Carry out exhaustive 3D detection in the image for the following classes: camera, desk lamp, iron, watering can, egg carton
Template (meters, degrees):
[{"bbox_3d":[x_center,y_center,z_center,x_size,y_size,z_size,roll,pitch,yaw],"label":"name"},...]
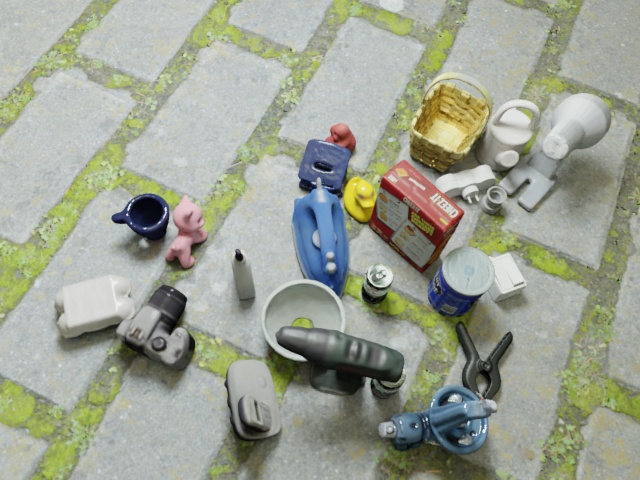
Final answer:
[{"bbox_3d":[-0.304,0.162,1.113,0.143,0.101,0.137,24,66,8],"label":"camera"},{"bbox_3d":[0.525,-0.199,1.274,0.117,0.213,0.203,40,69,15],"label":"desk lamp"},{"bbox_3d":[0.011,0.004,1.185,0.118,0.141,0.258,-7,66,-7],"label":"iron"},{"bbox_3d":[0.431,-0.241,1.298,0.101,0.194,0.173,-8,66,-7],"label":"watering can"},{"bbox_3d":[-0.445,0.130,1.136,0.150,0.069,0.107,-16,67,-11],"label":"egg carton"}]

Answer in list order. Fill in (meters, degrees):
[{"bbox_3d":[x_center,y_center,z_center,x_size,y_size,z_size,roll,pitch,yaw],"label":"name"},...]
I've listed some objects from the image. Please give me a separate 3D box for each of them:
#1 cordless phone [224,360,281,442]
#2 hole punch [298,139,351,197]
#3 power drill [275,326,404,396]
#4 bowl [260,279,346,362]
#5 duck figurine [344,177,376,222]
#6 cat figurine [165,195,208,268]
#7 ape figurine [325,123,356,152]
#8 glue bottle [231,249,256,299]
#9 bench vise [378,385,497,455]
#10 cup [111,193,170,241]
[{"bbox_3d":[-0.124,0.278,1.023,0.094,0.185,0.147,-14,66,-10],"label":"cordless phone"},{"bbox_3d":[0.011,-0.161,1.290,0.108,0.091,0.101,17,65,4],"label":"hole punch"},{"bbox_3d":[0.031,0.222,1.047,0.229,0.208,0.075,10,65,1],"label":"power drill"},{"bbox_3d":[-0.033,0.168,1.142,0.167,0.075,0.167,1,65,-3],"label":"bowl"},{"bbox_3d":[0.094,-0.102,1.271,0.077,0.086,0.104,-14,66,-10],"label":"duck figurine"},{"bbox_3d":[-0.281,-0.022,1.191,0.067,0.118,0.128,17,65,5],"label":"cat figurine"},{"bbox_3d":[0.048,-0.239,1.329,0.076,0.092,0.078,15,65,4],"label":"ape figurine"},{"bbox_3d":[-0.155,0.056,1.132,0.037,0.173,0.078,-14,66,-10],"label":"glue bottle"},{"bbox_3d":[0.217,0.328,1.003,0.207,0.220,0.121,-23,68,-13],"label":"bench vise"},{"bbox_3d":[-0.369,-0.036,1.205,0.118,0.095,0.091,-9,66,-8],"label":"cup"}]
